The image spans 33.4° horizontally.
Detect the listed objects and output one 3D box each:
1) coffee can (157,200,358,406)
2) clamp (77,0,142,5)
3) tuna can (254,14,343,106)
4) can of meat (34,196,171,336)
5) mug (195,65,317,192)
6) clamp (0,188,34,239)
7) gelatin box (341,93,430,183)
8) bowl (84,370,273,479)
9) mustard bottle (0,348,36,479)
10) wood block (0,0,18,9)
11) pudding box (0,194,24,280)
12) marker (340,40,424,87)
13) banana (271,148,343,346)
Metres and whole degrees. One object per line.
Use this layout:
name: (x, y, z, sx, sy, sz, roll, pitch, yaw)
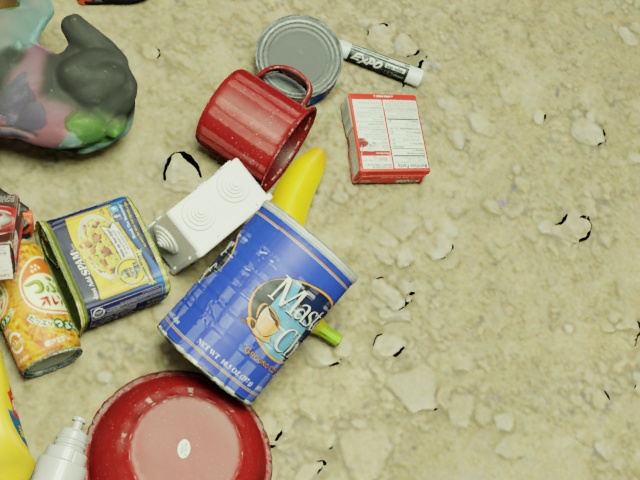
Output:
coffee can: (-0.052, 0.052, 0.890, 0.103, 0.103, 0.140, 40, 86, 4)
clamp: (-0.179, -0.296, 1.061, 0.171, 0.039, 0.120, -32, 79, -24)
tuna can: (-0.022, -0.175, 1.046, 0.086, 0.034, 0.086, 1, 79, -6)
can of meat: (-0.187, 0.019, 0.918, 0.083, 0.058, 0.102, -21, 75, -24)
mug: (-0.055, -0.114, 0.989, 0.081, 0.093, 0.117, 33, 76, 5)
clamp: (-0.351, -0.011, 0.897, 0.210, 0.036, 0.164, 9, 66, -8)
gelatin box: (0.064, -0.099, 1.050, 0.073, 0.030, 0.089, -2, 68, -17)
bowl: (-0.113, 0.178, 0.873, 0.162, 0.055, 0.162, 5, 66, -13)
mustard bottle: (-0.262, 0.134, 0.827, 0.058, 0.096, 0.192, -13, 72, -22)
wood block: (-0.281, -0.300, 1.007, 0.091, 0.090, 0.206, 36, 64, 1)
pudding box: (-0.293, 0.000, 0.837, 0.113, 0.039, 0.090, -6, 26, -9)
marker: (0.047, -0.185, 1.087, 0.121, 0.020, 0.020, 19, 64, -7)
banana: (-0.022, 0.002, 0.984, 0.069, 0.037, 0.198, 10, 66, -33)
